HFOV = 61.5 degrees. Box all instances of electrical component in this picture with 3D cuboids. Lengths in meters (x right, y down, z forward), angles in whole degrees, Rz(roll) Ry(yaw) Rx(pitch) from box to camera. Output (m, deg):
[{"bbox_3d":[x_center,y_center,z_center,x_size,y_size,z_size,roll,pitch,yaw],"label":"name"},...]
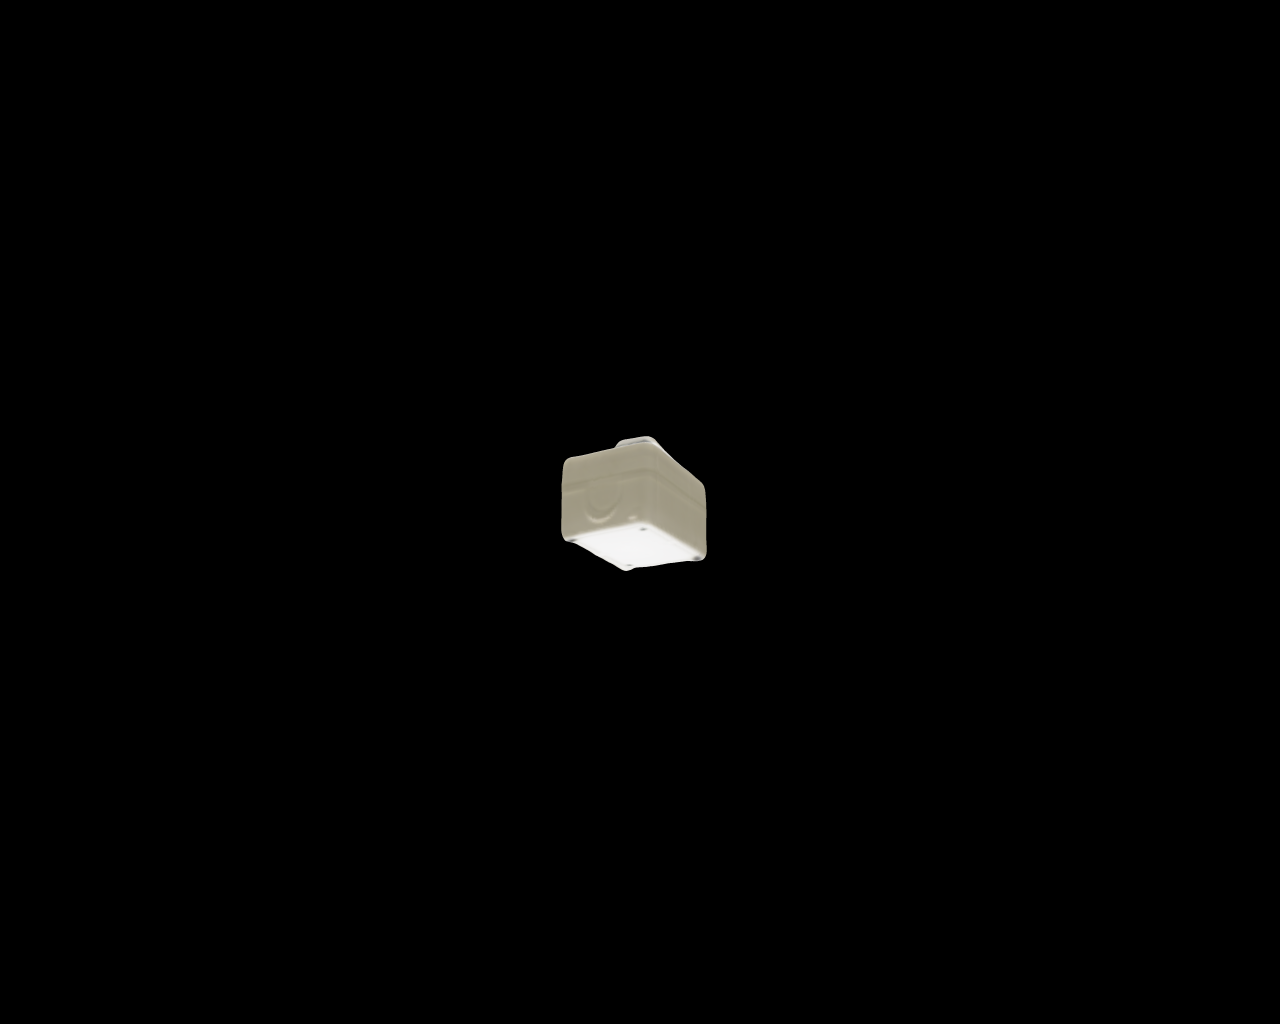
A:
[{"bbox_3d":[0.001,-0.003,0.650,0.061,0.061,0.096,-10,-23,26],"label":"electrical component"}]
